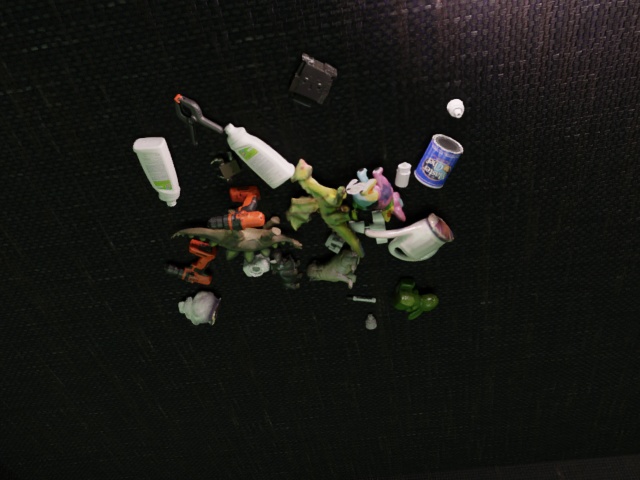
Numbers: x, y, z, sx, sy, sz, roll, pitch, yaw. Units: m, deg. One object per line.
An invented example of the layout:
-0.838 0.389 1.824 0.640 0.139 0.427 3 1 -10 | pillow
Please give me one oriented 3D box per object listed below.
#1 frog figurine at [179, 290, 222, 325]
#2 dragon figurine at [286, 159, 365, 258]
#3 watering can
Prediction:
-0.489 0.267 2.061 0.159 0.123 0.137 15 95 -1 | frog figurine
0.005 -0.089 1.770 0.242 0.125 0.402 -6 119 15 | dragon figurine
0.329 -0.012 1.818 0.221 0.106 0.344 -35 141 26 | watering can
